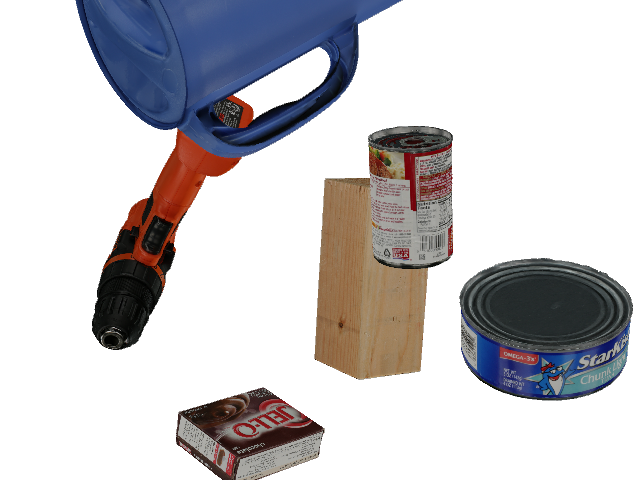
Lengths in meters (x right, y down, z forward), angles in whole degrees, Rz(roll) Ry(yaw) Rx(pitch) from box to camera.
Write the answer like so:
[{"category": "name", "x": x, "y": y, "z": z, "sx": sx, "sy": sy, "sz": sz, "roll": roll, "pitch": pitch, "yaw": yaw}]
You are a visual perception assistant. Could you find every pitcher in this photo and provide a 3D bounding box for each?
[{"category": "pitcher", "x": -0.035, "y": -0.175, "z": 0.757, "sx": 0.242, "sy": 0.149, "sz": 0.145, "roll": -30, "pitch": 42, "yaw": -28}]

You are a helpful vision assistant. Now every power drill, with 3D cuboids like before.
[{"category": "power drill", "x": -0.124, "y": -0.023, "z": 0.858, "sx": 0.057, "sy": 0.188, "sz": 0.184, "roll": 26, "pitch": 31, "yaw": -15}]

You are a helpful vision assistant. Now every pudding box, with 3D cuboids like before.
[{"category": "pudding box", "x": -0.067, "y": 0.185, "z": 1.012, "sx": 0.113, "sy": 0.039, "sz": 0.090, "roll": -12, "pitch": 29, "yaw": -43}]

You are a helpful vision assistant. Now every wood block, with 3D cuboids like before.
[{"category": "wood block", "x": 0.057, "y": 0.038, "z": 1.177, "sx": 0.090, "sy": 0.206, "sz": 0.091, "roll": -3, "pitch": 11, "yaw": -34}]

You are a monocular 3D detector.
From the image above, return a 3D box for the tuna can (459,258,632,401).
[{"category": "tuna can", "x": 0.114, "y": 0.044, "z": 0.546, "sx": 0.086, "sy": 0.034, "sz": 0.086, "roll": -3, "pitch": 28, "yaw": 2}]

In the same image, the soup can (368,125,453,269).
[{"category": "soup can", "x": 0.074, "y": -0.035, "z": 0.868, "sx": 0.068, "sy": 0.102, "sz": 0.068, "roll": -3, "pitch": 21, "yaw": 1}]
